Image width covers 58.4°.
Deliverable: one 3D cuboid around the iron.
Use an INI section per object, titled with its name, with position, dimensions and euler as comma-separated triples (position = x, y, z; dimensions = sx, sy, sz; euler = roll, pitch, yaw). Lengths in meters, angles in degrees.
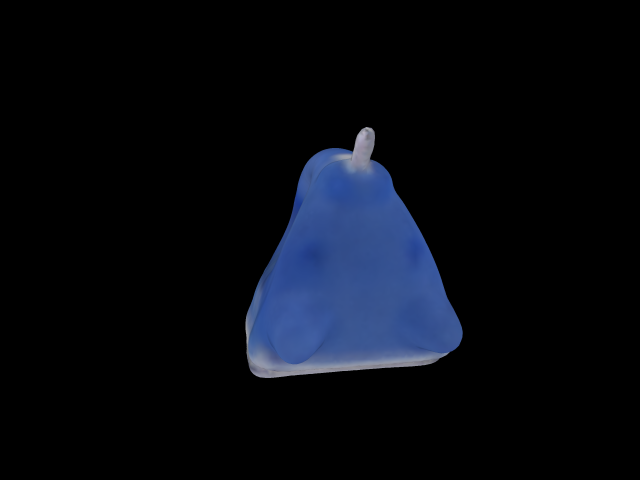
[iron]
position = 0.004, 0.001, 0.400
dimensions = 0.119, 0.141, 0.258
euler = -1, 7, -11
